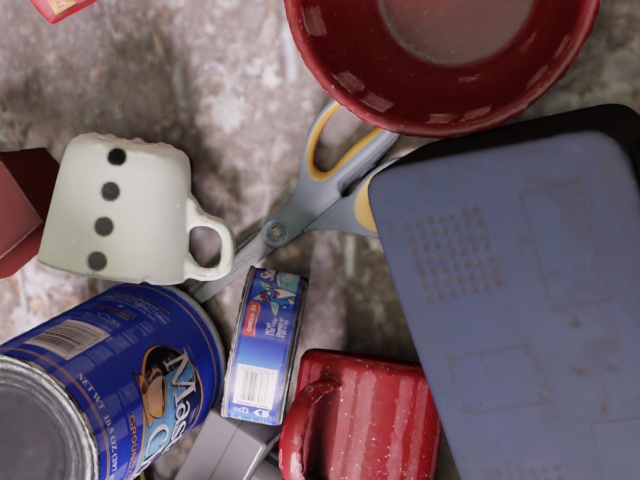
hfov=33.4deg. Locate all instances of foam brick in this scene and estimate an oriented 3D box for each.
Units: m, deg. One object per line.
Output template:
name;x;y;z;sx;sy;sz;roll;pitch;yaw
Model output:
foam brick;-0.194;-0.014;0.658;0.078;0.053;0.051;-36;86;20

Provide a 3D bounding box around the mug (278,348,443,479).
mug;0.017;0.102;0.568;0.093;0.117;0.081;6;86;38

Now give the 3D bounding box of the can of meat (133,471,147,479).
can of meat;-0.147;0.192;0.636;0.084;0.057;0.102;-6;88;5

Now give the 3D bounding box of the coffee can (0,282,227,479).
coffee can;-0.129;0.089;0.600;0.103;0.140;0.103;6;106;21

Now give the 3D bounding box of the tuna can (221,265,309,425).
tuna can;-0.030;0.059;0.593;0.034;0.086;0.086;10;103;1

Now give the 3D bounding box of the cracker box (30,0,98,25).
cracker box;-0.133;-0.237;0.535;0.164;0.072;0.213;-22;128;21

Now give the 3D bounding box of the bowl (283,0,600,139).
bowl;0.064;-0.134;0.545;0.162;0.055;0.162;3;98;19

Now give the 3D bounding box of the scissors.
scissors;-0.004;0.001;0.614;0.096;0.016;0.202;39;112;7
